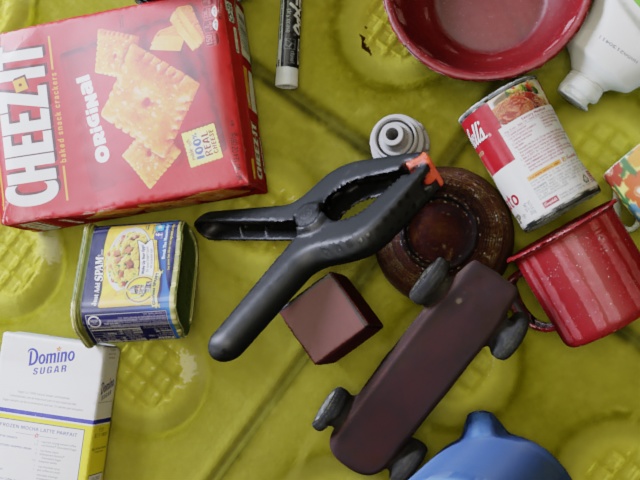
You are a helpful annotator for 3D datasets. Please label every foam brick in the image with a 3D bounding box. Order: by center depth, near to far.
[{"bbox_3d":[0.009,0.061,0.831,0.051,0.078,0.053,-37,78,6],"label":"foam brick"}]

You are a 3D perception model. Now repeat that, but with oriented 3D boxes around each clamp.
[{"bbox_3d":[-0.005,0.001,0.803,0.210,0.036,0.164,-23,40,16],"label":"clamp"}]

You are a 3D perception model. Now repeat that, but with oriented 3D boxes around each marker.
[{"bbox_3d":[-0.024,-0.186,0.884,0.020,0.020,0.121,2,86,10],"label":"marker"}]

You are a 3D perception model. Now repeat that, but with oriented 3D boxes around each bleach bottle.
[{"bbox_3d":[0.260,-0.213,0.813,0.102,0.068,0.251,37,96,12],"label":"bleach bottle"}]

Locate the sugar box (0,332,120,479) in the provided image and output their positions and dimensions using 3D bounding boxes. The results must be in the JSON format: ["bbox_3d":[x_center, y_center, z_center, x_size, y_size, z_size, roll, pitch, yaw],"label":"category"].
[{"bbox_3d":[-0.225,0.168,0.884,0.093,0.048,0.176,7,84,10],"label":"sugar box"}]

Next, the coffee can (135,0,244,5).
[{"bbox_3d":[-0.108,-0.268,0.863,0.103,0.102,0.140,-9,85,10],"label":"coffee can"}]

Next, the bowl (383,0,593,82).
[{"bbox_3d":[0.132,-0.196,0.836,0.162,0.055,0.162,-1,84,11],"label":"bowl"}]

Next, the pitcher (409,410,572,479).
[{"bbox_3d":[0.107,0.214,0.718,0.149,0.242,0.145,40,96,17],"label":"pitcher"}]

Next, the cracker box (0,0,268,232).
[{"bbox_3d":[-0.161,-0.103,0.877,0.214,0.072,0.164,-9,84,10],"label":"cracker box"}]

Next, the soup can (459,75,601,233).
[{"bbox_3d":[0.161,-0.065,0.817,0.068,0.068,0.102,-30,82,7],"label":"soup can"}]

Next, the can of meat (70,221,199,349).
[{"bbox_3d":[-0.147,0.033,0.858,0.084,0.057,0.102,-4,55,8],"label":"can of meat"}]

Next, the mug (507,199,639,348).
[{"bbox_3d":[0.191,0.032,0.801,0.117,0.093,0.081,-32,86,38],"label":"mug"}]
